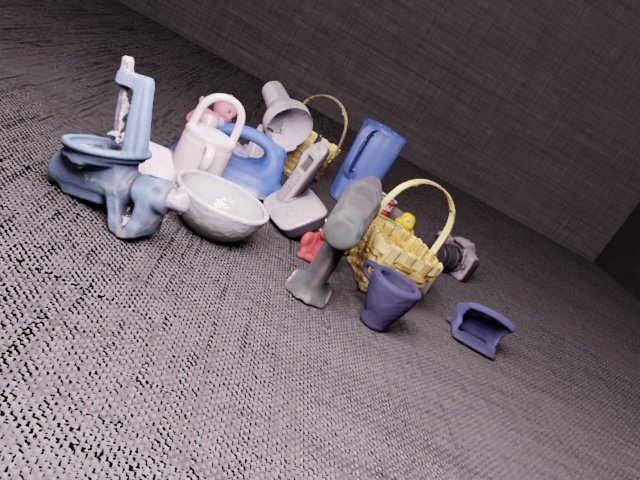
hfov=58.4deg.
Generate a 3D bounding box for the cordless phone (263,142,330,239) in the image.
[{"bbox_3d":[-0.027,-0.101,1.155,0.094,0.185,0.147,16,22,-37],"label":"cordless phone"}]

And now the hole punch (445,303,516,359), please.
[{"bbox_3d":[0.319,0.164,1.140,0.108,0.091,0.101,30,18,-2],"label":"hole punch"}]

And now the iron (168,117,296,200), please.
[{"bbox_3d":[-0.181,-0.186,1.212,0.259,0.141,0.118,23,19,-23],"label":"iron"}]

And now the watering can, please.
[{"bbox_3d":[-0.213,-0.188,1.079,0.101,0.194,0.172,12,25,-44],"label":"watering can"}]

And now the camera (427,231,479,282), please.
[{"bbox_3d":[0.338,0.030,1.519,0.137,0.100,0.142,11,26,-46],"label":"camera"}]

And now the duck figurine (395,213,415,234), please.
[{"bbox_3d":[0.224,-0.031,1.528,0.105,0.086,0.077,8,28,-50],"label":"duck figurine"}]

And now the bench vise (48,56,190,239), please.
[{"bbox_3d":[-0.257,-0.127,0.801,0.207,0.219,0.121,28,18,-7],"label":"bench vise"}]

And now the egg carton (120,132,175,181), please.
[{"bbox_3d":[-0.301,-0.122,0.965,0.107,0.069,0.150,20,20,-30],"label":"egg carton"}]

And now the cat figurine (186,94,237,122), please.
[{"bbox_3d":[-0.276,-0.343,1.526,0.128,0.117,0.067,13,25,-43],"label":"cat figurine"}]

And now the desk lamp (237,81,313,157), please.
[{"bbox_3d":[-0.128,-0.280,1.431,0.118,0.213,0.202,15,23,-40],"label":"desk lamp"}]

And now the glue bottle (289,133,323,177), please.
[{"bbox_3d":[-0.038,-0.176,1.360,0.037,0.173,0.078,25,18,-15],"label":"glue bottle"}]

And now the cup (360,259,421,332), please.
[{"bbox_3d":[0.100,0.097,0.967,0.117,0.095,0.092,40,20,29],"label":"cup"}]

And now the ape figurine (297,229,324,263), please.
[{"bbox_3d":[0.010,0.004,1.081,0.076,0.092,0.077,7,29,-51],"label":"ape figurine"}]

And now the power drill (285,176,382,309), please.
[{"bbox_3d":[0.030,-0.001,0.935,0.075,0.208,0.230,30,18,1],"label":"power drill"}]

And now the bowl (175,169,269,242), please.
[{"bbox_3d":[-0.173,-0.046,0.954,0.168,0.074,0.167,27,18,-9],"label":"bowl"}]
